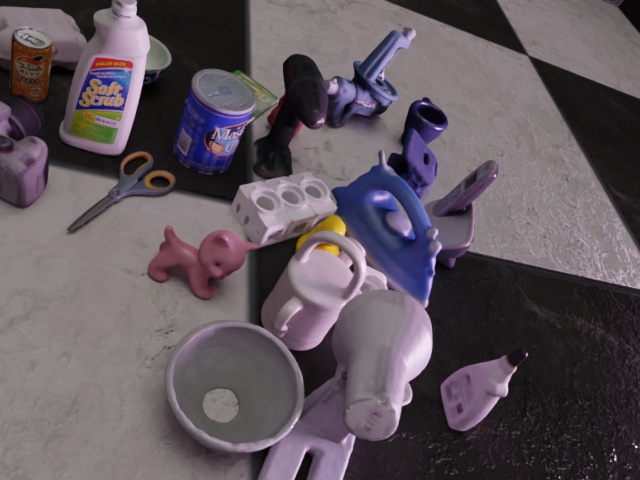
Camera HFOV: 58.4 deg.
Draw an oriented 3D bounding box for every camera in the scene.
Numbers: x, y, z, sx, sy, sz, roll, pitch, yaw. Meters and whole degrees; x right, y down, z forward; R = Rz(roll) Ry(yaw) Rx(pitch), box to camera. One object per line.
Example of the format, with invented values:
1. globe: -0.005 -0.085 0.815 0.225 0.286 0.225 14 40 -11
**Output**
1. camera: -0.426 -0.141 0.778 0.143 0.100 0.137 28 43 -5

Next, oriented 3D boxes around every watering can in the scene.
1. watering can: -0.001 0.055 0.780 0.101 0.194 0.173 26 43 -7

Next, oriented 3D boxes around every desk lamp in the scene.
1. desk lamp: 0.040 0.186 0.671 0.118 0.213 0.203 29 43 -4

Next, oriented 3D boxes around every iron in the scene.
1. iron: 0.135 -0.023 0.969 0.119 0.141 0.258 -16 61 -39

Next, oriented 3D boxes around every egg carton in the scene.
1. egg carton: -0.467 -0.331 0.948 0.151 0.069 0.107 -16 61 -39

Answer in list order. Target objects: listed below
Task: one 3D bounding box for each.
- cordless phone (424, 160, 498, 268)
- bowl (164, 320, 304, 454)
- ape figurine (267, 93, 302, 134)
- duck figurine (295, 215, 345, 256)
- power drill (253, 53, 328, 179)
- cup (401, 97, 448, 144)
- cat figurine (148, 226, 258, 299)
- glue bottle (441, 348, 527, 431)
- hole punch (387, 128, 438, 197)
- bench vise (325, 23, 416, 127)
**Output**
1. cordless phone: 0.252 -0.054 1.033 0.094 0.185 0.147 24 44 -9
2. bowl: -0.108 0.184 0.689 0.168 0.074 0.167 16 45 -17
3. ape figurine: -0.061 -0.252 1.097 0.078 0.092 0.076 -20 63 -40
4. duck figurine: 0.008 0.003 0.912 0.077 0.086 0.104 28 43 -5
5. power drill: -0.047 -0.202 0.975 0.076 0.208 0.229 12 47 -20
6. cup: 0.218 -0.252 1.258 0.092 0.095 0.117 18 45 -16
7. cat figurine: -0.157 0.017 0.779 0.128 0.117 0.067 22 44 -11
8. glue bottle: 0.232 0.199 0.801 0.037 0.173 0.078 13 46 -19
9. hole punch: 0.197 -0.160 1.165 0.101 0.091 0.109 27 43 -6
10. bench vise: 0.105 -0.331 1.172 0.121 0.219 0.208 41 44 9
